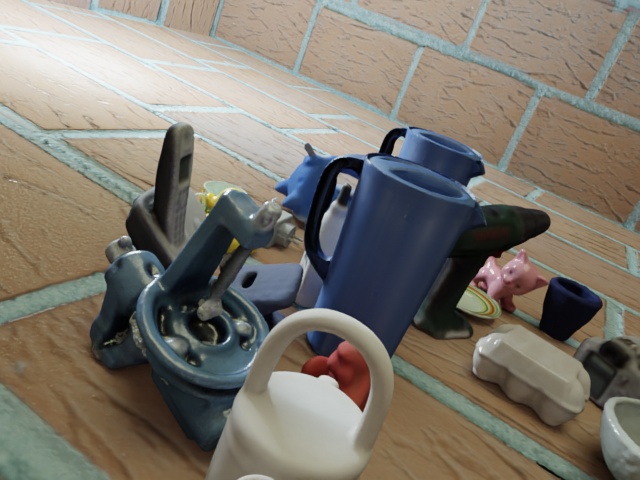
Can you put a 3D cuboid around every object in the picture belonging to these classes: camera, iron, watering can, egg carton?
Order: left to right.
[{"bbox_3d":[-0.015,0.138,0.383,0.101,0.194,0.172,17,21,-12],"label":"watering can"},{"bbox_3d":[0.055,-0.086,1.071,0.259,0.141,0.118,13,22,-22],"label":"iron"},{"bbox_3d":[0.280,0.174,0.759,0.150,0.069,0.107,32,23,25],"label":"egg carton"},{"bbox_3d":[0.464,0.200,0.834,0.137,0.101,0.142,8,25,-32],"label":"camera"}]

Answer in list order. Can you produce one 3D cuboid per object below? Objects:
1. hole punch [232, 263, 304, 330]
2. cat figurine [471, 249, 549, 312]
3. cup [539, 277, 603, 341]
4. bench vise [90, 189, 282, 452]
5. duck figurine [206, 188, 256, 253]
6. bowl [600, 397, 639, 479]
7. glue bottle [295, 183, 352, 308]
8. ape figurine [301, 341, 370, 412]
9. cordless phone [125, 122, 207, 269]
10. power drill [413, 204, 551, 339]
[{"bbox_3d":[-0.077,0.065,0.644,0.101,0.091,0.108,21,21,-3],"label":"hole punch"},{"bbox_3d":[0.334,0.063,1.016,0.067,0.118,0.127,9,25,-31],"label":"cat figurine"},{"bbox_3d":[0.428,0.123,0.995,0.091,0.095,0.118,34,24,29],"label":"cup"},{"bbox_3d":[-0.119,0.041,0.480,0.207,0.220,0.122,27,21,14],"label":"bench vise"},{"bbox_3d":[-0.128,-0.032,0.838,0.104,0.086,0.077,21,21,-2],"label":"duck figurine"},{"bbox_3d":[0.386,0.260,0.648,0.167,0.075,0.167,19,21,-7],"label":"bowl"},{"bbox_3d":[0.007,0.003,0.763,0.037,0.173,0.078,16,22,-14],"label":"glue bottle"},{"bbox_3d":[0.022,0.137,0.566,0.076,0.092,0.077,12,23,-23],"label":"ape figurine"},{"bbox_3d":[-0.174,-0.062,0.727,0.094,0.185,0.147,21,21,-1],"label":"cordless phone"},{"bbox_3d":[0.220,0.039,0.835,0.230,0.208,0.075,5,27,-38],"label":"power drill"}]
